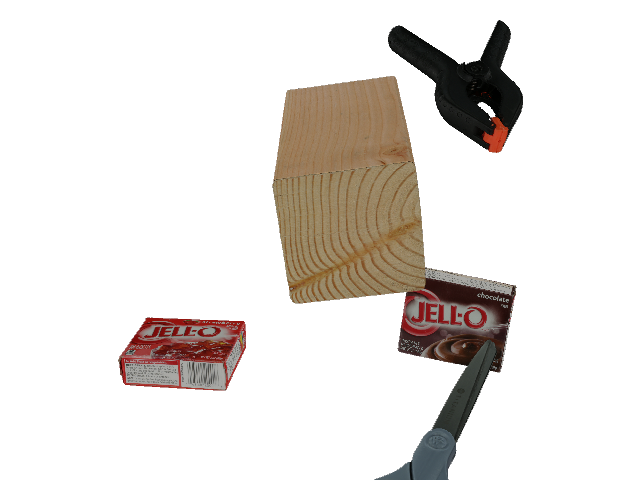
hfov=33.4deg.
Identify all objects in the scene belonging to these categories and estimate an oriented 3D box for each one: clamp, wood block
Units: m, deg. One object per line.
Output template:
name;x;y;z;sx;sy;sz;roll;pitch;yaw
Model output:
clamp;0.127;-0.148;0.979;0.120;0.039;0.171;-3;45;-1
wood block;0.021;-0.044;0.764;0.091;0.090;0.206;-6;23;3

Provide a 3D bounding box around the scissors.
scissors;0.074;0.124;0.568;0.096;0.016;0.201;25;44;33

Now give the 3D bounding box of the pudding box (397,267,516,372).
pudding box;0.143;0.082;1.124;0.113;0.090;0.039;10;22;10

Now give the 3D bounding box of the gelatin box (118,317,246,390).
gelatin box;-0.112;0.091;0.878;0.089;0.030;0.073;2;22;9
